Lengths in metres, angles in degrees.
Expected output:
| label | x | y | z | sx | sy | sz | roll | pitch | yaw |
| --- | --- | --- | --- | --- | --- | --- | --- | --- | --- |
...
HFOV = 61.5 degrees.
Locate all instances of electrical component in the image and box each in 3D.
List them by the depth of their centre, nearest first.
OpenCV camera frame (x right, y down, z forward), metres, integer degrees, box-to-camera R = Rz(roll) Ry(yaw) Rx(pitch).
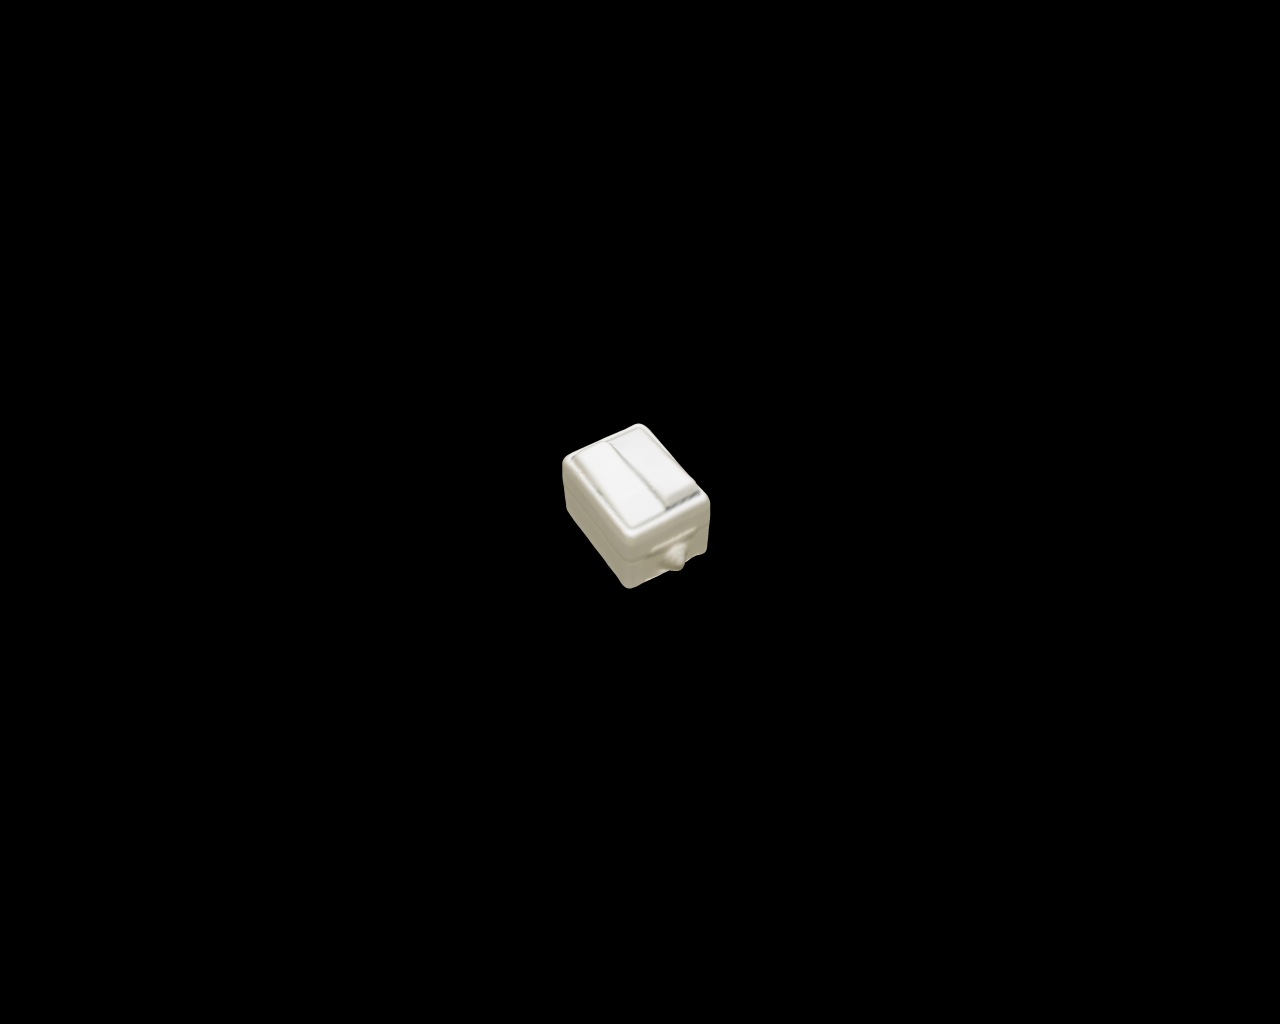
| label | x | y | z | sx | sy | sz | roll | pitch | yaw |
| --- | --- | --- | --- | --- | --- | --- | --- | --- | --- |
| electrical component | 0.001 | -0.003 | 0.650 | 0.062 | 0.096 | 0.061 | -25 | -36 | -20 |
